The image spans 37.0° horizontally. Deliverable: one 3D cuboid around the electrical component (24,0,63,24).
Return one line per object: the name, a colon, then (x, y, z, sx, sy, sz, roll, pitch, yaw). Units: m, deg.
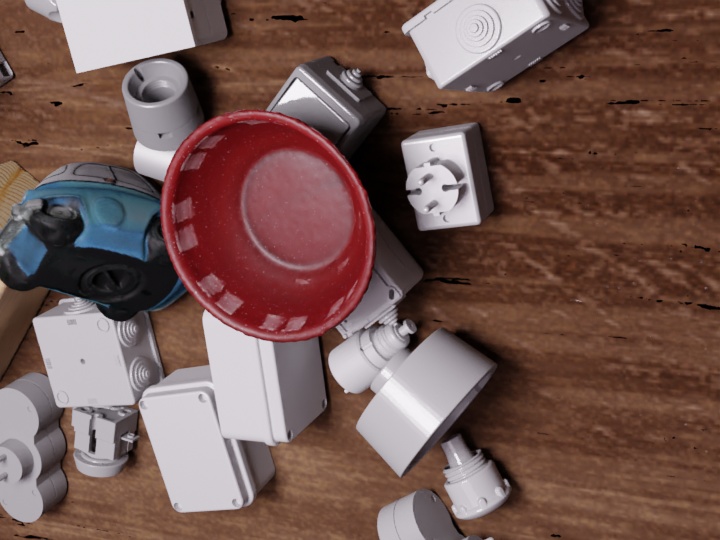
electrical component: (-0.245, -0.221, 0.833, 0.062, 0.043, 0.043, 28, 117, 13)

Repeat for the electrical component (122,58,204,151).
electrical component: (-0.149, -0.125, 0.809, 0.055, 0.055, 0.047, 18, 150, 16)

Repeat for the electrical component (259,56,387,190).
electrical component: (-0.031, -0.106, 0.771, 0.062, 0.061, 0.096, 43, 119, 4)

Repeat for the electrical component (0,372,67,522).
electrical component: (-0.311, 0.170, 0.980, 0.052, 0.074, 0.138, 11, 112, 19)

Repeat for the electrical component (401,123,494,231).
electrical component: (0.055, -0.060, 0.742, 0.047, 0.077, 0.065, -6, 106, 25)

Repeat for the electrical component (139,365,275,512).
electrical component: (-0.128, 0.141, 0.902, 0.078, 0.057, 0.113, -9, 104, 26)

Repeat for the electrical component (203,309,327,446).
electrical component: (-0.072, 0.072, 0.842, 0.057, 0.078, 0.113, 1, 108, 26)

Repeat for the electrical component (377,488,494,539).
electrical component: (0.081, 0.232, 0.847, 0.074, 0.052, 0.138, -32, 94, 28)

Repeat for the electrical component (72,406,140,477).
electrical component: (-0.228, 0.150, 0.955, 0.066, 0.048, 0.055, 14, 105, 19)

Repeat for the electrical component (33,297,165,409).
electrical component: (-0.225, 0.070, 0.923, 0.100, 0.048, 0.099, -5, 106, 24)

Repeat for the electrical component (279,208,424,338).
electrical component: (0.000, 0.000, 0.795, 0.062, 0.061, 0.096, -39, 90, 29)

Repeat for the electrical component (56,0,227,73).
electrical component: (-0.173, -0.249, 0.782, 0.105, 0.060, 0.186, -6, 105, 25)

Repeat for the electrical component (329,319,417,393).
electrical component: (0.011, 0.062, 0.824, 0.078, 0.040, 0.040, -38, 91, 28)

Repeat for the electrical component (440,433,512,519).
electrical component: (0.084, 0.156, 0.825, 0.048, 0.048, 0.062, -29, 88, 28)

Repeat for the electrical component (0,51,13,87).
electrical component: (-0.350, -0.181, 0.854, 0.056, 0.109, 0.108, -27, 96, 26)

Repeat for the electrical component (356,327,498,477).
electrical component: (0.043, 0.090, 0.786, 0.060, 0.108, 0.108, 40, 119, 12)

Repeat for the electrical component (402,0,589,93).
electrical component: (0.089, -0.154, 0.683, 0.100, 0.100, 0.048, -31, 81, 29)
